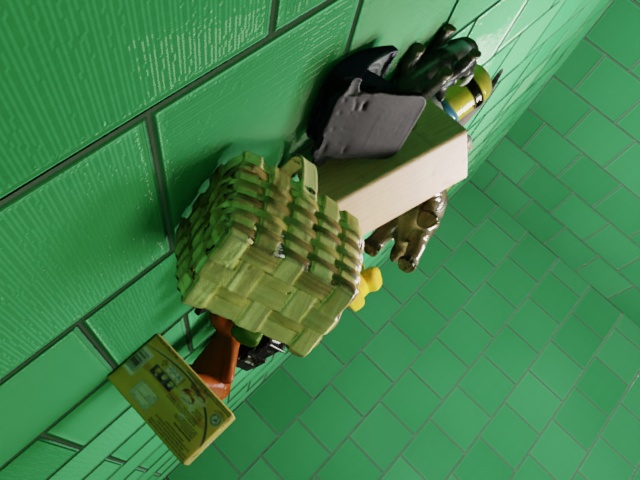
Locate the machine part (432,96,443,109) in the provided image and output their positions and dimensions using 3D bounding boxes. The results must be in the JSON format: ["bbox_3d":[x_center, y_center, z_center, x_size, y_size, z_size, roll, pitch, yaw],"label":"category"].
[{"bbox_3d":[0.127,-0.180,0.843,0.243,0.079,0.079,-35,164,-47],"label":"machine part"}]

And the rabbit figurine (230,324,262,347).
[{"bbox_3d":[-0.113,0.073,0.846,0.159,0.121,0.170,-50,-171,-21],"label":"rabbit figurine"}]

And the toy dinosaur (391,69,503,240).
[{"bbox_3d":[0.215,-0.177,1.116,0.192,0.131,0.404,-36,159,-47],"label":"toy dinosaur"}]

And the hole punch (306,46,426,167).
[{"bbox_3d":[0.044,-0.159,0.626,0.116,0.092,0.142,-6,154,-23],"label":"hole punch"}]

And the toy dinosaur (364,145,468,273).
[{"bbox_3d":[0.172,-0.040,0.980,0.198,0.105,0.471,-51,172,-28],"label":"toy dinosaur"}]

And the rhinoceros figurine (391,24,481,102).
[{"bbox_3d":[0.180,-0.250,0.798,0.190,0.073,0.112,-37,165,-38],"label":"rhinoceros figurine"}]

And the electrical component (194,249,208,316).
[{"bbox_3d":[-0.143,0.043,0.701,0.075,0.048,0.119,-33,164,-49],"label":"electrical component"}]

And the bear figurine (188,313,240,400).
[{"bbox_3d":[-0.179,0.174,0.930,0.132,0.120,0.196,27,79,-37],"label":"bear figurine"}]

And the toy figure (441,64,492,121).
[{"bbox_3d":[0.231,-0.243,0.976,0.180,0.089,0.082,-48,176,-3],"label":"toy figure"}]

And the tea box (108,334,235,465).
[{"bbox_3d":[-0.217,0.234,0.794,0.098,0.170,0.068,-40,168,-20],"label":"tea box"}]

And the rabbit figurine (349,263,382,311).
[{"bbox_3d":[0.050,0.063,1.294,0.122,0.173,0.163,-42,-147,-18],"label":"rabbit figurine"}]

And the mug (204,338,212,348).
[{"bbox_3d":[-0.182,0.218,1.117,0.109,0.081,0.107,-46,162,29],"label":"mug"}]

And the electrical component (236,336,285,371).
[{"bbox_3d":[-0.129,0.179,1.019,0.134,0.115,0.058,-30,133,26],"label":"electrical component"}]
